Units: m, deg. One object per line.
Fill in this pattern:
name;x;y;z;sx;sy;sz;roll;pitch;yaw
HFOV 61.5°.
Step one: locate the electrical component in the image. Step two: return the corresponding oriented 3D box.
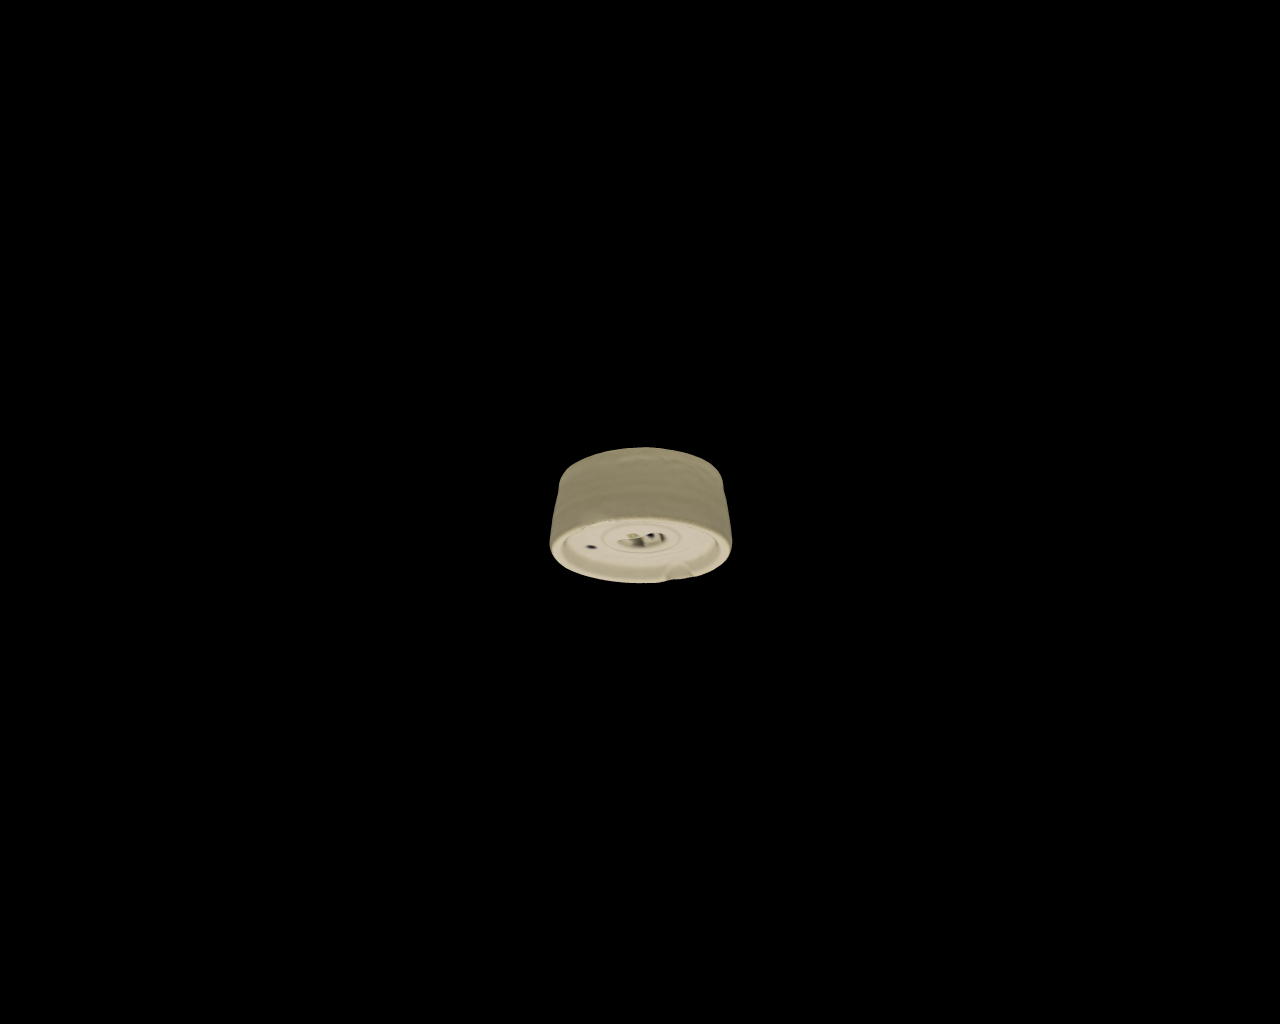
electrical component;0.001;-0.003;0.650;0.108;0.060;0.108;0;-23;0
